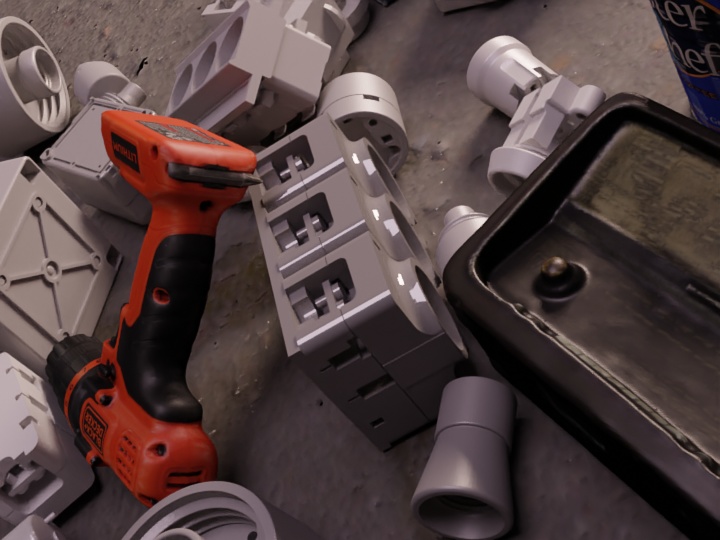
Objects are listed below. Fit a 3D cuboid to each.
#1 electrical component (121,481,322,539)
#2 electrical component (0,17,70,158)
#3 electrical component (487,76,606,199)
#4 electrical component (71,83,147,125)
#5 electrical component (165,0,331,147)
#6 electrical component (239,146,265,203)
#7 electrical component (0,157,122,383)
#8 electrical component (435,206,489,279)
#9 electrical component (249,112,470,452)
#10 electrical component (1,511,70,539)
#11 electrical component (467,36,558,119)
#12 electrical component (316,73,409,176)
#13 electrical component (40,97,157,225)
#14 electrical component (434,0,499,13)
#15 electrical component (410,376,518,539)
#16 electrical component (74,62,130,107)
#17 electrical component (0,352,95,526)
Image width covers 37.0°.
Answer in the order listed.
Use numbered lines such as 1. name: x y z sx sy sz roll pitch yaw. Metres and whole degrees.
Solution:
1. electrical component: -0.070 0.147 0.485 0.108 0.060 0.108 -20 44 20
2. electrical component: -0.277 -0.151 0.868 0.060 0.108 0.108 -18 45 13
3. electrical component: 0.097 -0.063 0.558 0.055 0.048 0.066 -61 11 -14
4. electrical component: -0.187 -0.114 0.815 0.043 0.043 0.062 17 64 44
5. electrical component: -0.073 -0.116 0.680 0.121 0.063 0.078 -20 53 58
6. electrical component: -0.084 -0.060 0.699 0.061 0.035 0.035 -9 49 33
7. electrical component: -0.216 0.004 0.682 0.056 0.108 0.108 -8 50 27
8. electrical component: 0.059 -0.009 0.545 0.043 0.043 0.062 -31 38 9
9. electrical component: 0.000 0.000 0.543 0.062 0.089 0.150 -30 42 11
10. electrical component: -0.185 0.164 0.568 0.078 0.040 0.040 -41 41 -1
11. electrical component: 0.090 -0.106 0.613 0.040 0.040 0.046 -40 47 -1
12. electrical component: 0.000 -0.086 0.648 0.055 0.055 0.047 -24 40 16
13. electrical component: -0.162 -0.073 0.746 0.096 0.061 0.061 19 66 44
14. electrical component: 0.089 -0.221 0.707 0.100 0.048 0.099 -5 52 33
15. electrical component: 0.049 0.080 0.475 0.044 0.044 0.065 -11 44 28
16. electrical component: -0.210 -0.148 0.863 0.040 0.040 0.078 -43 42 -5
17. electrical component: -0.194 0.100 0.618 0.050 0.055 0.089 -41 42 -1
